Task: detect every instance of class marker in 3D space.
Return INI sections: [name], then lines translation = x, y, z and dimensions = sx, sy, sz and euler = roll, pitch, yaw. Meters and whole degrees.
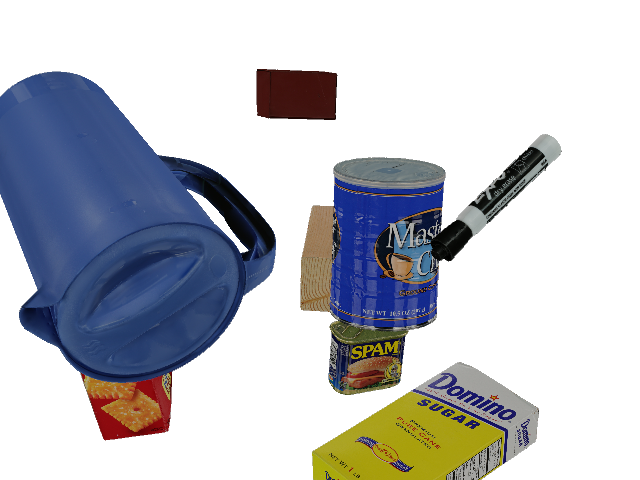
[marker]
translation = 0.116, -0.028, 0.713
dimensions = 0.121, 0.020, 0.020
euler = -42, 17, -20

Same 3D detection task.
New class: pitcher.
[pitcher]
translation = -0.152, -0.024, 0.779
dimensions = 0.149, 0.145, 0.243
euler = 36, 11, -47

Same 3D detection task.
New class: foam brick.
[foam brick]
translation = -0.026, -0.158, 1.157
dimensions = 0.078, 0.051, 0.053
euler = -1, 11, -18

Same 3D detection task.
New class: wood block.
[wood block]
translation = 0.022, 0.025, 1.652
dimensions = 0.091, 0.090, 0.206
euler = 3, 24, 3

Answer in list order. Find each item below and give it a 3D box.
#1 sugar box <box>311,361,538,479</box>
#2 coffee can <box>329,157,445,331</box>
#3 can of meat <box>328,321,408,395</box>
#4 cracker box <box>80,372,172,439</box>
[sugar box]
translation = 0.089, 0.170, 0.885
dimensions = 0.175, 0.048, 0.093
euler = -28, 40, -31
[coffee can]
translation = 0.061, 0.001, 0.994
dimensions = 0.103, 0.140, 0.103
euler = 1, 16, -1
[can of meat]
translation = 0.061, 0.152, 1.415
dimensions = 0.102, 0.084, 0.057
euler = -6, 26, -21
[cracker box]
translation = -0.188, 0.052, 0.991
dimensions = 0.072, 0.214, 0.164
euler = -7, 39, -1
